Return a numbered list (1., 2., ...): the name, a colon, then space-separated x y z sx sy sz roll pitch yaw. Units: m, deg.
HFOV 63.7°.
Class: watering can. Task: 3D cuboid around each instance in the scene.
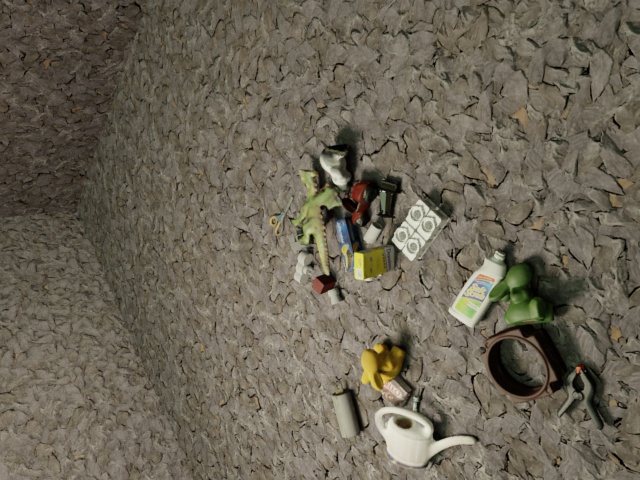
1. watering can: 0.348 0.695 1.768 0.349 0.105 0.220 13 116 25

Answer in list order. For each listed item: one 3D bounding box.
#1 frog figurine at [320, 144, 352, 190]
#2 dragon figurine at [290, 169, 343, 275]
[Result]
1. frog figurine: 0.057 -0.264 1.899 0.140 0.123 0.156 -115 25 -62
2. dragon figurine: 0.006 -0.098 1.937 0.238 0.122 0.418 -55 51 40
